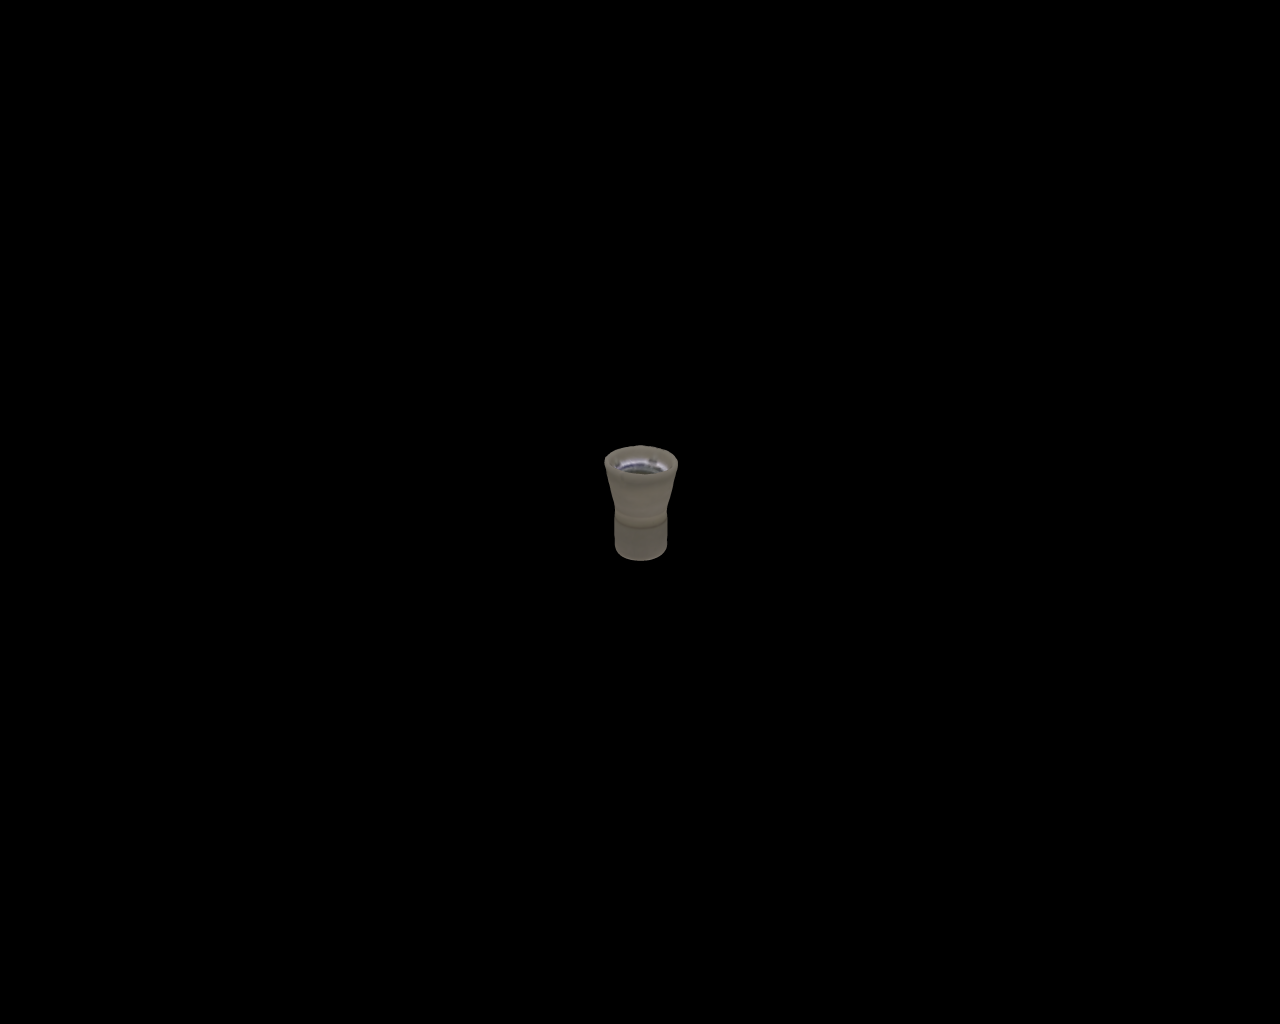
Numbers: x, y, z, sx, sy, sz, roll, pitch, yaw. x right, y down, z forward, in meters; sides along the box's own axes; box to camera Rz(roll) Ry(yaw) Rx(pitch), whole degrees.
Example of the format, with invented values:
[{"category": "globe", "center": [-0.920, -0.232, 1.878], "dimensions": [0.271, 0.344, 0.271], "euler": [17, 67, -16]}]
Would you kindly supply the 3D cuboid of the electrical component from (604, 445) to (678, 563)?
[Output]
[{"category": "electrical component", "center": [0.001, -0.003, 0.650], "dimensions": [0.044, 0.065, 0.044], "euler": [0, 27, 0]}]
